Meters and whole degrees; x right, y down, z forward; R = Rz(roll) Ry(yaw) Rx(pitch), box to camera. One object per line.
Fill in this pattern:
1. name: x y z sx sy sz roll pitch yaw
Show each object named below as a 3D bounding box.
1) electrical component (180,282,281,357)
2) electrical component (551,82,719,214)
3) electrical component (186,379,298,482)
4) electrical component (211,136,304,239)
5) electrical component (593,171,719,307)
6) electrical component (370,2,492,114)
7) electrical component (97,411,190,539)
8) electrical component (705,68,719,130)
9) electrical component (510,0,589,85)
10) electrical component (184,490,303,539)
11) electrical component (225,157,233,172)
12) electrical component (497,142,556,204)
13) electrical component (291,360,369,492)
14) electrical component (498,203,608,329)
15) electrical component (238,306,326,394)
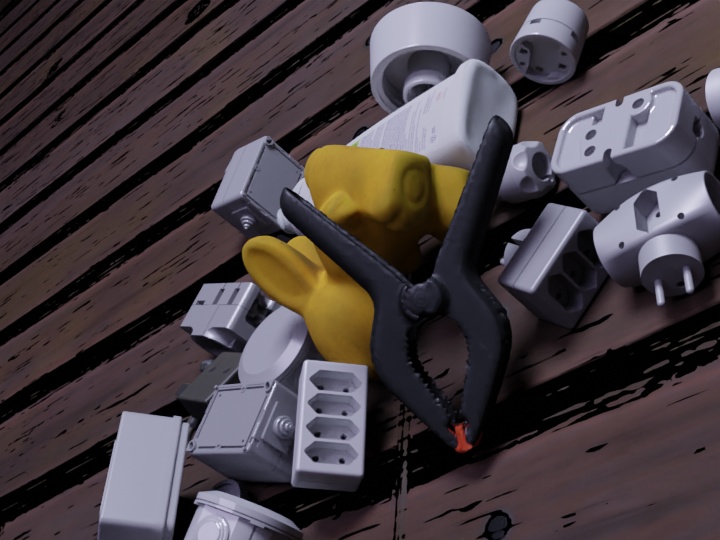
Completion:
1. electrical component: -0.117 0.049 0.982 0.089 0.050 0.055 -3 54 52
2. electrical component: 0.183 -0.076 0.709 0.095 0.059 0.053 -15 45 45
3. electrical component: -0.075 0.127 0.829 0.096 0.061 0.061 -11 48 48
4. electrical component: -0.107 -0.076 1.094 0.061 0.062 0.096 -18 43 43
5. electrical component: 0.187 -0.011 0.650 0.077 0.043 0.079 -29 36 32
6. electrical component: 0.060 -0.172 0.937 0.108 0.108 0.060 -24 45 37
7. electrical component: -0.173 0.187 0.850 0.108 0.056 0.108 -90 12 -47
8. electrical component: 0.261 -0.114 0.664 0.081 0.043 0.043 -12 47 47
9. electrical component: 0.156 -0.187 0.875 0.055 0.055 0.047 -10 45 48
10. electrical component: -0.084 0.190 0.755 0.080 0.080 0.051 -2 60 52
11. electrical component: -0.127 -0.096 1.162 0.043 0.043 0.062 -1 58 53
12. electrical component: 0.114 -0.071 0.813 0.062 0.043 0.043 -14 46 49
13. electrical component: -0.024 0.119 0.778 0.075 0.047 0.083 107 167 -61
14. electrical component: 0.123 -0.007 0.725 0.065 0.047 0.077 -55 30 -8
15. electrical component: -0.056 0.071 0.875 0.080 0.051 0.080 -34 34 27
